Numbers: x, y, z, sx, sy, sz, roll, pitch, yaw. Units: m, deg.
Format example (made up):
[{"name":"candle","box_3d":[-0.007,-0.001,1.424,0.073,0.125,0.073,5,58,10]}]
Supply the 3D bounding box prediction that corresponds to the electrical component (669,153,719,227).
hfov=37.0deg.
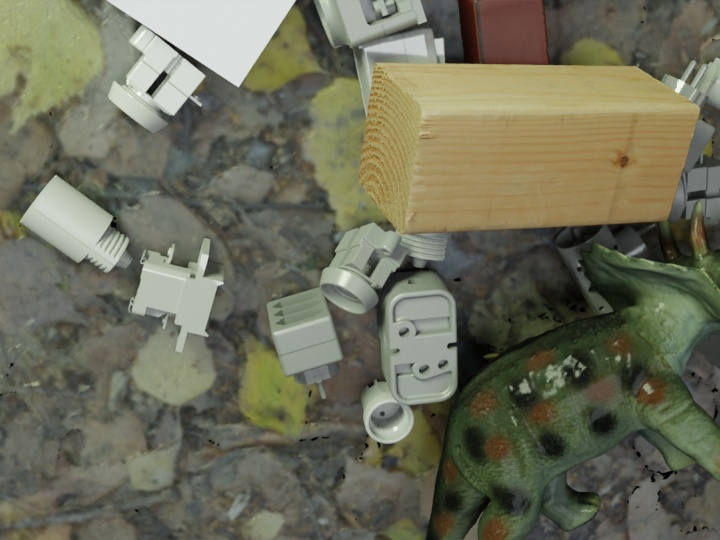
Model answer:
[{"name":"electrical component","box_3d":[0.259,-0.063,0.855,0.055,0.048,0.066,-9,111,-14]}]

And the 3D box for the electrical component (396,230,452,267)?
[{"name":"electrical component","box_3d":[0.051,-0.042,0.830,0.043,0.043,0.081,4,108,-10]}]

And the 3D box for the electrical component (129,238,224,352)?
[{"name":"electrical component","box_3d":[-0.140,0.016,0.822,0.064,0.042,0.081,15,106,-10]}]

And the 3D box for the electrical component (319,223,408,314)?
[{"name":"electrical component","box_3d":[0.000,0.000,0.824,0.048,0.066,0.055,39,66,-19]}]

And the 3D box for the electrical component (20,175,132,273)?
[{"name":"electrical component","box_3d":[-0.204,-0.028,0.795,0.081,0.043,0.043,38,100,-19]}]

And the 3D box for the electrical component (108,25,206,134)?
[{"name":"electrical component","box_3d":[-0.146,-0.132,0.768,0.066,0.048,0.055,38,92,-19]}]

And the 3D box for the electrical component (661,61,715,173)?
[{"name":"electrical component","box_3d":[0.239,-0.124,0.819,0.047,0.065,0.076,25,104,-16]}]

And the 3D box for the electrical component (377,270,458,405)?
[{"name":"electrical component","box_3d":[0.045,0.051,0.853,0.054,0.059,0.095,-6,110,-7]}]

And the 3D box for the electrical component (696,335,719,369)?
[{"name":"electrical component","box_3d":[0.348,0.022,0.874,0.062,0.089,0.150,26,103,-16]}]

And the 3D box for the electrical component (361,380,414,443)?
[{"name":"electrical component","box_3d":[0.021,0.114,0.879,0.040,0.046,0.040,-3,109,-8]}]

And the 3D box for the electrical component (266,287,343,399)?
[{"name":"electrical component","box_3d":[-0.039,0.064,0.841,0.047,0.065,0.076,-17,111,-3]}]

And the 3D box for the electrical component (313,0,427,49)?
[{"name":"electrical component","box_3d":[-0.015,-0.233,0.728,0.062,0.089,0.150,-21,111,-1]}]

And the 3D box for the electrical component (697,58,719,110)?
[{"name":"electrical component","box_3d":[0.290,-0.139,0.836,0.046,0.040,0.040,25,104,-11]}]

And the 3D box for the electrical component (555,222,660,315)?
[{"name":"electrical component","box_3d":[0.209,-0.010,0.866,0.079,0.043,0.077,-32,111,3]}]

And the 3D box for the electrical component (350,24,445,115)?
[{"name":"electrical component","box_3d":[0.033,-0.130,0.787,0.061,0.061,0.096,-14,111,-4]}]
